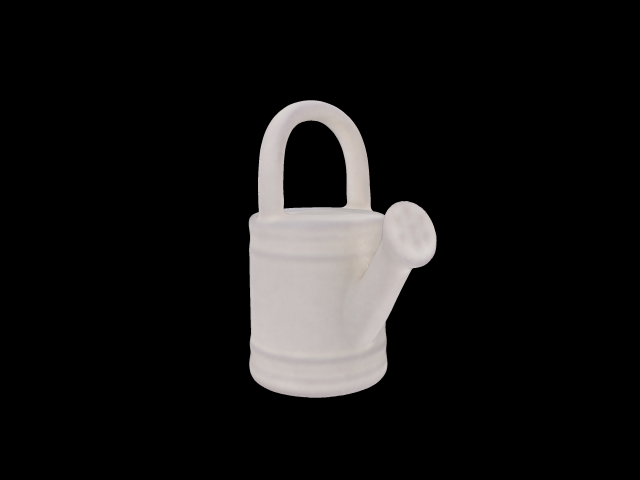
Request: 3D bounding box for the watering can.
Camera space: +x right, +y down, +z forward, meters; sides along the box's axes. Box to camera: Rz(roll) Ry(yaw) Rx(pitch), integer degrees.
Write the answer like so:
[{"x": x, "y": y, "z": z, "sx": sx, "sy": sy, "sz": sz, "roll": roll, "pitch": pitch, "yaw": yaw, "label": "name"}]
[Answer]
[{"x": 0.005, "y": 0.001, "z": 0.401, "sx": 0.172, "sy": 0.194, "sz": 0.101, "roll": 5, "pitch": 10, "yaw": 29, "label": "watering can"}]
